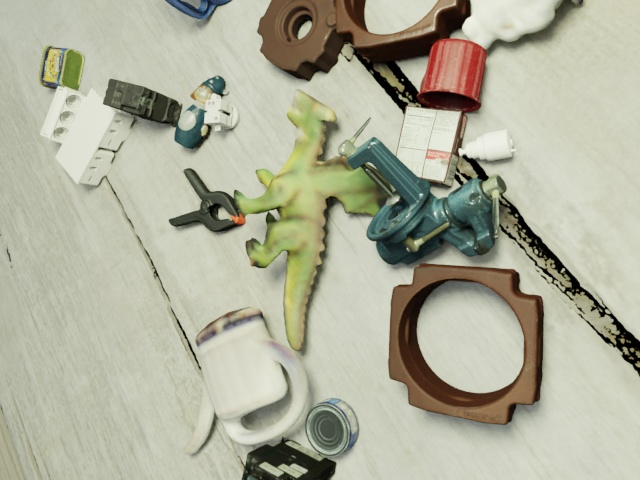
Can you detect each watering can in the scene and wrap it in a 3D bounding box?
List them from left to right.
[{"bbox_3d":[-0.162,0.252,0.907,0.343,0.104,0.227,-31,72,32],"label":"watering can"}]

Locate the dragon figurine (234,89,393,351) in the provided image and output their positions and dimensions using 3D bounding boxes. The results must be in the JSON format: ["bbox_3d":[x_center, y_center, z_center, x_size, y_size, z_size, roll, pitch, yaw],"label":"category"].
[{"bbox_3d":[0.003,-0.043,0.846,0.241,0.122,0.411,-18,86,19],"label":"dragon figurine"}]

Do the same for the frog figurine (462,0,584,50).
[{"bbox_3d":[0.265,-0.344,0.707,0.158,0.123,0.137,-29,93,13],"label":"frog figurine"}]
